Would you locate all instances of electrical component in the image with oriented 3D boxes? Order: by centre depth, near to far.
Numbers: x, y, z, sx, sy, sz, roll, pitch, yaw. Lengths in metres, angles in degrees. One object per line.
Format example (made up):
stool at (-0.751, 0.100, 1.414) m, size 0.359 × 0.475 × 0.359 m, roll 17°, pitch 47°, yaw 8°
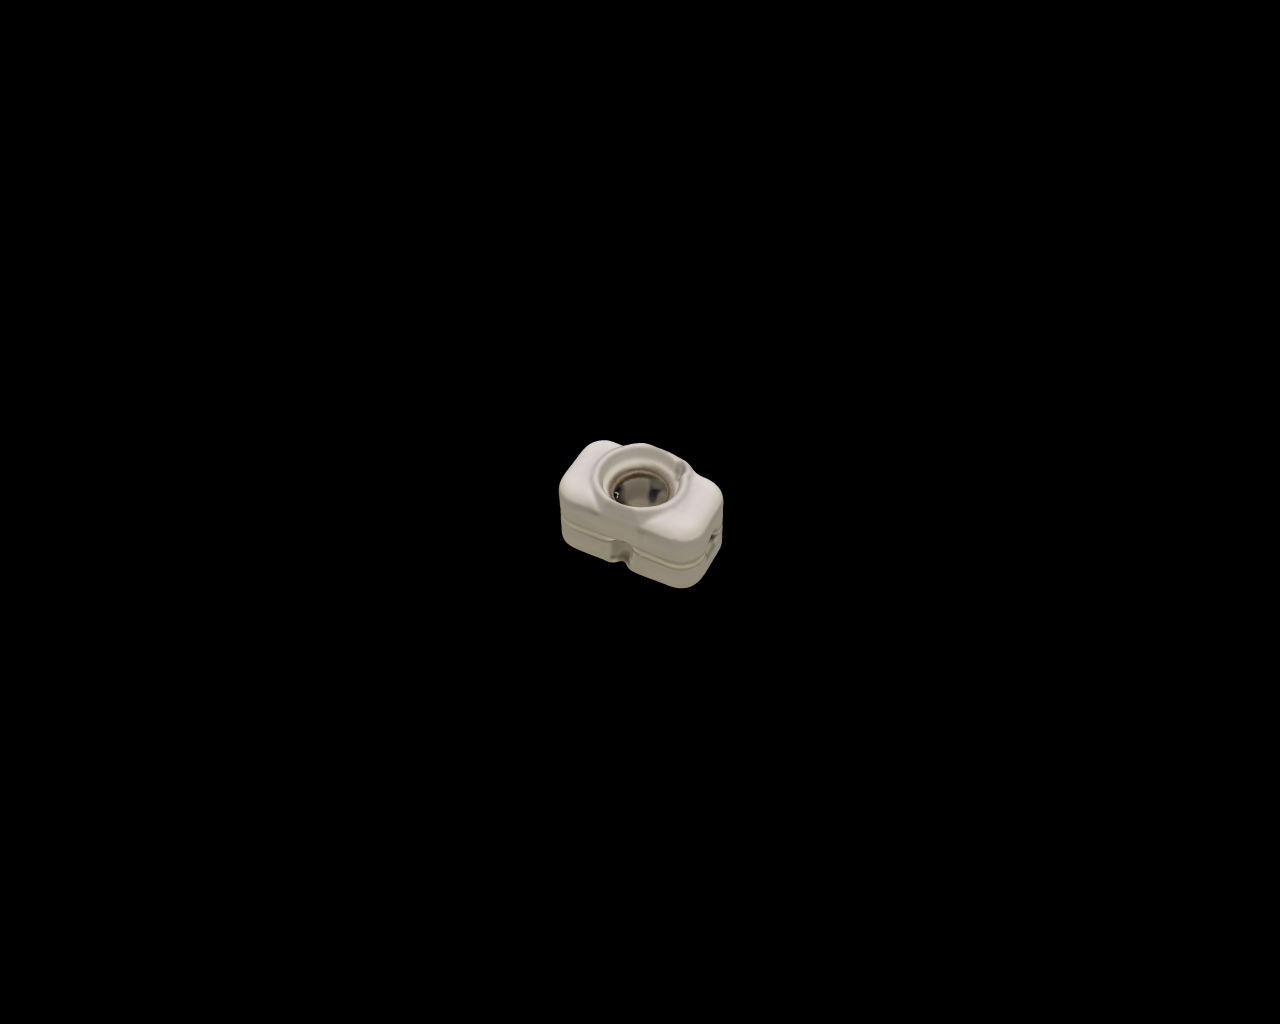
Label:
electrical component at (0.001, -0.003, 0.650) m, size 0.095 × 0.054 × 0.059 m, roll 22°, pitch -38°, yaw 18°
